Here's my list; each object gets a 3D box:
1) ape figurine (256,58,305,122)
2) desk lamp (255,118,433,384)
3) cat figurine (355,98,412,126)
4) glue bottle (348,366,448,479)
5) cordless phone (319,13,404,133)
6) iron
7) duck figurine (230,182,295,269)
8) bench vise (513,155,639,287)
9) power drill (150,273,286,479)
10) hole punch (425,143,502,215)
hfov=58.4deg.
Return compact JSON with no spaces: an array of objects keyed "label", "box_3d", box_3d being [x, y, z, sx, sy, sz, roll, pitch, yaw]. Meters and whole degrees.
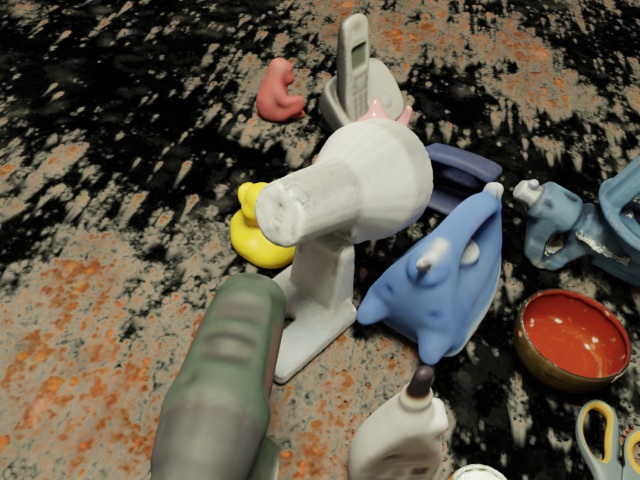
[{"label":"ape figurine","box_3d":[-0.060,-0.232,0.870,0.076,0.092,0.077,-10,48,-16]},{"label":"desk lamp","box_3d":[0.005,0.002,0.566,0.117,0.213,0.204,34,51,24]},{"label":"cat figurine","box_3d":[0.085,-0.141,0.782,0.067,0.118,0.128,37,53,26]},{"label":"glue bottle","box_3d":[0.068,0.150,0.457,0.078,0.173,0.037,-1,46,-7]},{"label":"cordless phone","box_3d":[0.068,-0.244,0.833,0.094,0.185,0.148,30,50,21]},{"label":"iron","box_3d":[0.151,0.007,0.629,0.118,0.141,0.259,30,50,21]},{"label":"duck figurine","box_3d":[-0.065,-0.024,0.673,0.078,0.086,0.104,-25,53,-27]},{"label":"bench vise","box_3d":[0.335,-0.038,0.640,0.207,0.220,0.121,4,46,-3]},{"label":"power drill","box_3d":[-0.068,0.148,0.419,0.075,0.208,0.229,7,46,0]},{"label":"hole punch","box_3d":[0.184,-0.094,0.767,0.108,0.091,0.101,24,48,16]}]
